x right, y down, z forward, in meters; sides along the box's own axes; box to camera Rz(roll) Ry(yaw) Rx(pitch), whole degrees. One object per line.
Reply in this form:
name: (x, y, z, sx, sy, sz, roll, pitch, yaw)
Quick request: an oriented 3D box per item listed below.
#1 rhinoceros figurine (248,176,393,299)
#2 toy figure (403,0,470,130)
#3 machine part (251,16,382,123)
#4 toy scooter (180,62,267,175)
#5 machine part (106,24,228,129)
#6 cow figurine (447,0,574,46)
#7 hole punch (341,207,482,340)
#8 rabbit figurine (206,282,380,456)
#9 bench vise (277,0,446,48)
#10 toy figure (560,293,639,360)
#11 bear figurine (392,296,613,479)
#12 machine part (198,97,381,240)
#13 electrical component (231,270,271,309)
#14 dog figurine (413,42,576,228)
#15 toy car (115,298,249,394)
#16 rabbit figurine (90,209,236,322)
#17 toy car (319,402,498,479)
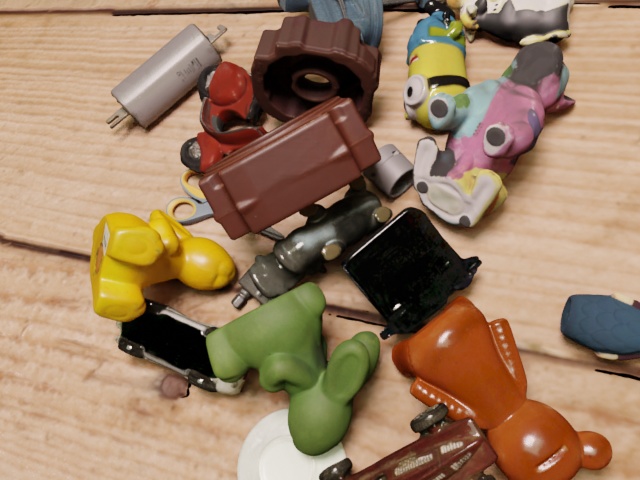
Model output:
rhinoceros figurine: (-0.001, -0.002, 0.651, 0.190, 0.112, 0.073, -36, 84, -15)
toy figure: (0.159, -0.233, 0.718, 0.089, 0.082, 0.180, 3, 66, 19)
machine part: (-0.005, -0.214, 0.707, 0.180, 0.179, 0.056, 1, 64, 17)
toy scooter: (-0.120, -0.177, 0.782, 0.135, 0.075, 0.184, 6, 73, 20)
machine part: (-0.242, -0.259, 0.853, 0.243, 0.079, 0.079, -41, 62, -4)
cow figurine: (0.253, -0.304, 0.729, 0.168, 0.068, 0.098, 8, 75, 21)
hole punch: (0.096, 0.034, 0.628, 0.142, 0.092, 0.115, -39, 93, -5)
rabbit figurine: (-0.011, 0.140, 0.584, 0.159, 0.121, 0.170, -28, 85, 15)
bench vise: (0.063, -0.359, 0.787, 0.241, 0.128, 0.224, -12, 53, -10)
toy figure: (0.327, 0.093, 0.536, 0.155, 0.064, 0.058, 15, 35, 17)
bear figurine: (0.174, 0.157, 0.540, 0.120, 0.132, 0.196, -41, 80, -1)
machine part: (-0.038, -0.093, 0.648, 0.201, 0.201, 0.087, -30, 104, 4)
electrical component: (-0.070, 0.060, 0.692, 0.063, 0.021, 0.094, 36, 81, 27)
dog figurine: (0.221, -0.133, 0.650, 0.109, 0.191, 0.219, 33, 46, 29)
toy car: (-0.175, 0.131, 0.677, 0.202, 0.056, 0.073, 17, 80, 24)
rabbit figurine: (-0.198, 0.029, 0.687, 0.163, 0.173, 0.121, 34, 114, 60)
toy car: (0.076, 0.230, 0.511, 0.202, 0.053, 0.089, -43, 67, 33)
